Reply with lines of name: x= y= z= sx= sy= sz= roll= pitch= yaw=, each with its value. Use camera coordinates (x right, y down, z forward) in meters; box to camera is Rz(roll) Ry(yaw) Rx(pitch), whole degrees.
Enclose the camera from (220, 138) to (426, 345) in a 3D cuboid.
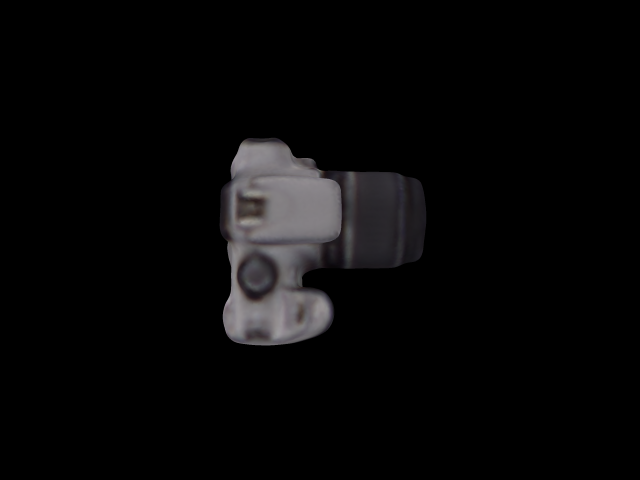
camera: x=0.004 y=0.001 z=0.400 sx=0.137 sy=0.101 sz=0.143 roll=0 pitch=86 yaw=0
